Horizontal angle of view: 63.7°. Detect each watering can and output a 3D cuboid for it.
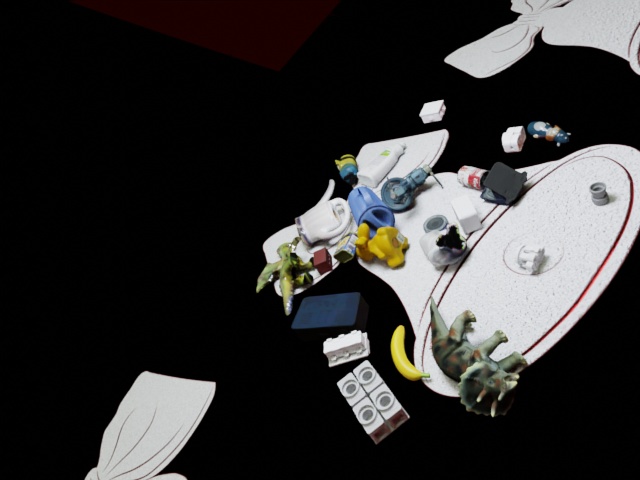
[{"bbox_3d":[0.006,-0.102,2.026,0.223,0.102,0.355,-28,35,9],"label":"watering can"}]

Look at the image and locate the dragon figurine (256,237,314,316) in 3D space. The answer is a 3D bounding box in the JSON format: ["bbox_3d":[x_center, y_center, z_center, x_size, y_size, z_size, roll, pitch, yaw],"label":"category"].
[{"bbox_3d":[-0.143,0.136,1.889,0.239,0.121,0.420,-30,28,37],"label":"dragon figurine"}]

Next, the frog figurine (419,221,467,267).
[{"bbox_3d":[0.376,0.024,1.606,0.140,0.122,0.157,-65,8,-26],"label":"frog figurine"}]
